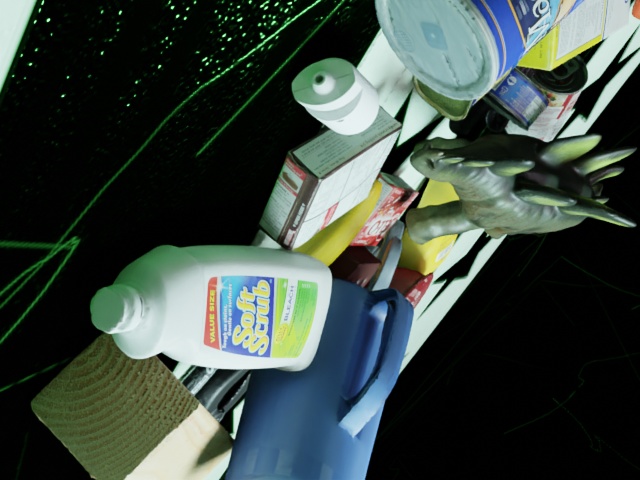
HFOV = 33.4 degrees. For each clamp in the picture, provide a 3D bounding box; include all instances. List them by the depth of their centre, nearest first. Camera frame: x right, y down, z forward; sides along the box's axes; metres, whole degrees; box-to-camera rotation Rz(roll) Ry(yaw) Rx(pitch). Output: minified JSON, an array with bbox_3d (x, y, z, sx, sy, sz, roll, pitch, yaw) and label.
[{"bbox_3d":[-0.122,0.172,1.052,0.210,0.036,0.164,-52,165,7],"label":"clamp"},{"bbox_3d":[0.189,-0.171,1.054,0.120,0.039,0.172,-31,152,-56],"label":"clamp"}]

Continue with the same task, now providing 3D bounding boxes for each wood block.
[{"bbox_3d":[-0.138,0.147,0.842,0.090,0.091,0.206,-44,165,-11],"label":"wood block"}]

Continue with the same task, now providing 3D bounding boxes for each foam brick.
[{"bbox_3d":[0.017,0.026,1.044,0.053,0.051,0.078,-52,164,13],"label":"foam brick"}]

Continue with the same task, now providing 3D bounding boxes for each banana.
[{"bbox_3d":[-0.013,0.014,0.957,0.197,0.037,0.070,-37,162,-34],"label":"banana"}]

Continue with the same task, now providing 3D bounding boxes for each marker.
[{"bbox_3d":[-0.096,0.107,0.998,0.121,0.020,0.020,-48,165,2],"label":"marker"}]

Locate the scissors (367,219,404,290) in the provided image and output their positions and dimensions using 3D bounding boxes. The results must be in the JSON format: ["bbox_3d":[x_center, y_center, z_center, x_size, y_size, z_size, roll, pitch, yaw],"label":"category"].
[{"bbox_3d":[0.051,0.074,1.106,0.096,0.016,0.202,-173,-79,-88],"label":"scissors"}]

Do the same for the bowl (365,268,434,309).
[{"bbox_3d":[0.061,0.086,1.224,0.162,0.055,0.162,-48,167,-15],"label":"bowl"}]

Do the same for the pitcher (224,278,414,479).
[{"bbox_3d":[-0.002,0.149,0.925,0.242,0.145,0.149,-74,167,-51],"label":"pitcher"}]

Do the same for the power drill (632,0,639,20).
[{"bbox_3d":[0.360,-0.309,1.018,0.184,0.057,0.187,100,11,-62],"label":"power drill"}]

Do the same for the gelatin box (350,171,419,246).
[{"bbox_3d":[0.056,-0.029,1.054,0.073,0.030,0.089,-51,164,11],"label":"gelatin box"}]

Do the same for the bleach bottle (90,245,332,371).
[{"bbox_3d":[-0.079,0.054,0.782,0.250,0.068,0.102,2,104,-63],"label":"bleach bottle"}]

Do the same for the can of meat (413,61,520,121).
[{"bbox_3d":[0.132,-0.161,0.883,0.083,0.057,0.102,-42,164,-27],"label":"can of meat"}]

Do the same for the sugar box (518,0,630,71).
[{"bbox_3d":[0.232,-0.222,0.969,0.175,0.048,0.093,-33,130,-48],"label":"sugar box"}]

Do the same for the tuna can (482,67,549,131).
[{"bbox_3d":[0.168,-0.140,0.980,0.034,0.086,0.086,-51,165,6],"label":"tuna can"}]

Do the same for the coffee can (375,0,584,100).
[{"bbox_3d":[0.121,-0.177,0.724,0.140,0.103,0.103,-42,164,-20],"label":"coffee can"}]

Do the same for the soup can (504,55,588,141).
[{"bbox_3d":[0.248,-0.159,1.188,0.068,0.068,0.102,-40,163,-27],"label":"soup can"}]

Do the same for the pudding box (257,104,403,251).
[{"bbox_3d":[0.009,-0.052,0.853,0.113,0.039,0.090,-37,161,-41],"label":"pudding box"}]

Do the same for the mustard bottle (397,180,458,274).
[{"bbox_3d":[0.142,-0.037,1.218,0.096,0.058,0.192,-38,162,-33],"label":"mustard bottle"}]
